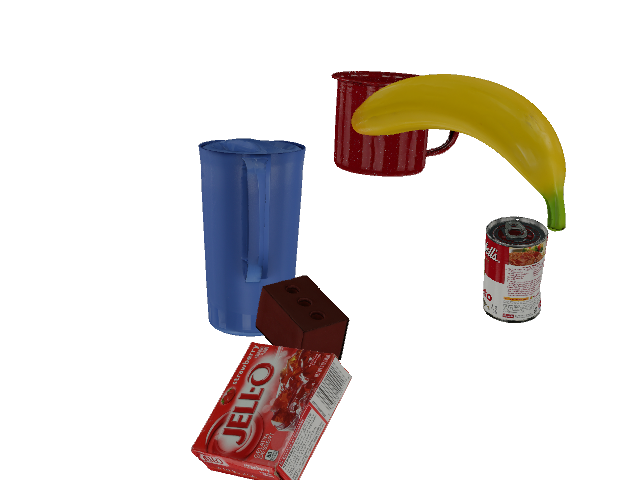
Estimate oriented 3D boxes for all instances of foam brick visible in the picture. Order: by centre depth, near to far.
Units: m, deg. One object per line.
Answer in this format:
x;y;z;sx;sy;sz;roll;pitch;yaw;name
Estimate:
-0.018;0.078;1.002;0.052;0.051;0.078;-14;40;-32;foam brick

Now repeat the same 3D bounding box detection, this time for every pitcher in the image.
-0.087;-0.005;1.345;0.145;0.243;0.148;11;16;36;pitcher

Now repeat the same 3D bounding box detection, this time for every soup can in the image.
0.218;0.033;1.202;0.068;0.102;0.068;-2;29;1;soup can

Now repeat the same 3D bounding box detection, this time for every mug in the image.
0.066;-0.103;0.939;0.117;0.081;0.093;1;15;-9;mug

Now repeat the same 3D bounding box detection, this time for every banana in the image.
0.092;-0.075;0.700;0.037;0.070;0.198;17;12;-44;banana

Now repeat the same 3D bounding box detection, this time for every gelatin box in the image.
-0.032;0.111;0.690;0.073;0.089;0.030;3;-39;39;gelatin box
